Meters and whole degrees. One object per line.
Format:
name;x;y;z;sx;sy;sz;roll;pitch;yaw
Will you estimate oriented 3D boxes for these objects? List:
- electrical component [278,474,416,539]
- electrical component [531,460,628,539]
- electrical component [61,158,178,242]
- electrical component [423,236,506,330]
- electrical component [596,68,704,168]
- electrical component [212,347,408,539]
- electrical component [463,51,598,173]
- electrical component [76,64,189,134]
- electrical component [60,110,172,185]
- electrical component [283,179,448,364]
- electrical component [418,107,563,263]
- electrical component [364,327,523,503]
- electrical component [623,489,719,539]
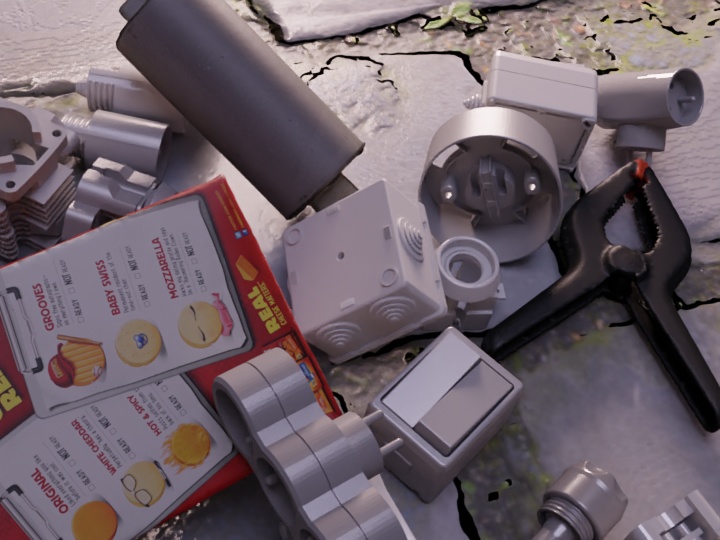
electrical component;-0.005;0.153;0.604;0.061;0.061;0.096;-15;59;-18
electrical component;0.126;0.147;0.641;0.043;0.043;0.062;41;61;18
electrical component;-0.155;-0.036;0.711;0.057;0.058;0.078;18;29;-2
electrical component;0.067;0.010;0.718;0.066;0.055;0.048;-1;56;-10
electrical component;0.216;-0.112;0.822;0.044;0.077;0.079;4;92;-36
electrical component;-0.013;0.099;0.565;0.074;0.052;0.138;-26;67;-24
electrical component;0.126;-0.124;0.816;0.096;0.061;0.061;11;55;-1
electrical component;-0.165;-0.127;0.782;0.081;0.043;0.043;9;55;-3
electrical component;-0.177;-0.089;0.754;0.081;0.043;0.043;12;55;-1
electrical component;0.000;0.000;0.691;0.100;0.048;0.099;-26;54;23
electrical component;0.091;-0.061;0.748;0.099;0.099;0.064;10;49;-2
electrical component;0.054;0.082;0.663;0.062;0.061;0.096;39;59;17
electrical component;0.174;0.173;0.603;0.050;0.089;0.055;-24;63;-23
